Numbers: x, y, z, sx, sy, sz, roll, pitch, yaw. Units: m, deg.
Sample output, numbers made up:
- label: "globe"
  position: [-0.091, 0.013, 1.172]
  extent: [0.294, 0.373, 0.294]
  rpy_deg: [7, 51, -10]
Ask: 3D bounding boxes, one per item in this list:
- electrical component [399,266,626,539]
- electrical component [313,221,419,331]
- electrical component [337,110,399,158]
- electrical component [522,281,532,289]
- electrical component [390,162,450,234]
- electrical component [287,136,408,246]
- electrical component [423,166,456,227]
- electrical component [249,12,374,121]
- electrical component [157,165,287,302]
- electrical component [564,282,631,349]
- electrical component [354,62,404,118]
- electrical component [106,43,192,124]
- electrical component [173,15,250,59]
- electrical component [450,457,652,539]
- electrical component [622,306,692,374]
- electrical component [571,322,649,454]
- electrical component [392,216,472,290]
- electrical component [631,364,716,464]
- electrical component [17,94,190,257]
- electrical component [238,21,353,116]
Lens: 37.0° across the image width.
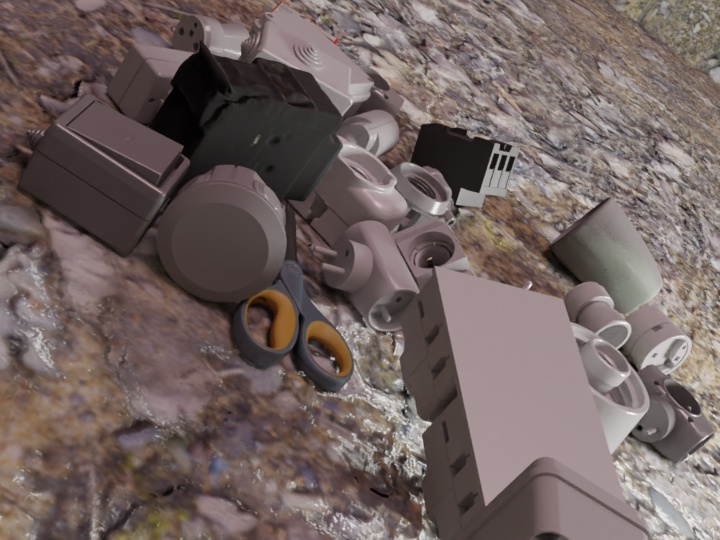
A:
- label: "electrical component"
  position: [0.093, 0.097, 0.693]
  extent: [0.105, 0.060, 0.186]
  rpy_deg: [14, 44, -24]
- label: "electrical component"
  position: [0.000, 0.000, 0.791]
  extent: [0.079, 0.044, 0.077]
  rpy_deg: [17, 34, -36]
- label: "electrical component"
  position: [0.002, -0.120, 0.985]
  extent: [0.043, 0.043, 0.081]
  rpy_deg: [42, 27, 8]
- label: "electrical component"
  position: [0.114, 0.044, 0.813]
  extent: [0.066, 0.076, 0.047]
  rpy_deg: [37, -8, -1]
- label: "electrical component"
  position: [0.039, -0.053, 0.910]
  extent: [0.078, 0.057, 0.058]
  rpy_deg: [26, 29, -24]
- label: "electrical component"
  position: [-0.012, -0.062, 0.858]
  extent: [0.095, 0.059, 0.054]
  rpy_deg: [46, 28, 17]
- label: "electrical component"
  position: [0.070, -0.065, 0.993]
  extent: [0.035, 0.035, 0.061]
  rpy_deg: [9, 42, -45]
- label: "electrical component"
  position: [-0.052, -0.185, 1.006]
  extent: [0.113, 0.057, 0.078]
  rpy_deg: [45, 27, 13]
- label: "electrical component"
  position: [-0.086, -0.024, 0.685]
  extent: [0.080, 0.080, 0.051]
  rpy_deg: [32, 22, -13]
- label: "electrical component"
  position: [0.217, 0.044, 0.989]
  extent: [0.045, 0.045, 0.055]
  rpy_deg: [16, 33, -37]
- label: "electrical component"
  position: [0.004, -0.181, 1.083]
  extent: [0.077, 0.044, 0.079]
  rpy_deg: [34, 27, -7]
- label: "electrical component"
  position: [-0.139, -0.127, 0.816]
  extent: [0.076, 0.047, 0.066]
  rpy_deg: [50, 29, 23]
- label: "electrical component"
  position: [-0.130, -0.198, 0.945]
  extent: [0.055, 0.045, 0.045]
  rpy_deg: [-1, 46, -51]
- label: "electrical component"
  position: [0.092, 0.163, 0.570]
  extent: [0.078, 0.113, 0.057]
  rpy_deg: [32, 30, -11]
- label: "electrical component"
  position: [0.277, 0.067, 1.019]
  extent: [0.055, 0.055, 0.047]
  rpy_deg: [15, 31, -38]
- label: "electrical component"
  position: [0.181, 0.088, 0.857]
  extent: [0.108, 0.060, 0.108]
  rpy_deg: [29, 28, -17]
- label: "electrical component"
  position: [0.059, 0.002, 0.836]
  extent: [0.063, 0.042, 0.081]
  rpy_deg: [74, -8, -49]
- label: "electrical component"
  position: [0.250, 0.123, 0.905]
  extent: [0.079, 0.044, 0.077]
  rpy_deg: [-3, 48, -53]
- label: "electrical component"
  position: [-0.163, -0.067, 0.676]
  extent: [0.096, 0.061, 0.061]
  rpy_deg: [34, 27, -9]
- label: "electrical component"
  position: [-0.064, -0.144, 0.883]
  extent: [0.100, 0.099, 0.048]
  rpy_deg: [26, 42, -22]
